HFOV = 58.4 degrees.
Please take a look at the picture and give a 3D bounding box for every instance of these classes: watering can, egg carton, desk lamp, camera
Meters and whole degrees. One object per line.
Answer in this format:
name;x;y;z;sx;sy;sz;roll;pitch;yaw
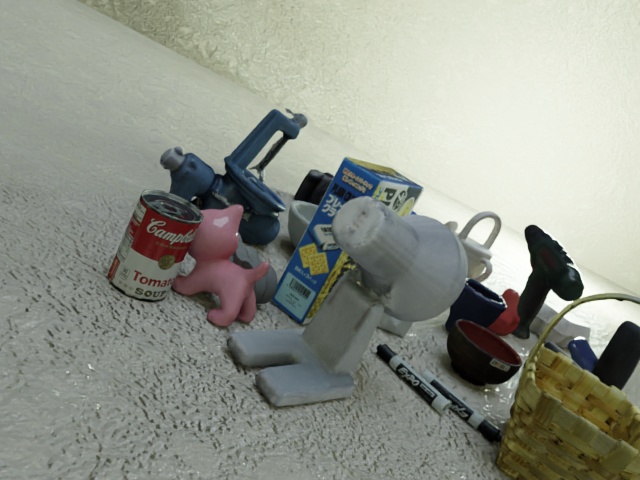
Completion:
watering can;0.315;0.019;1.234;0.172;0.194;0.101;39;19;34
egg carton;0.535;0.194;1.288;0.151;0.069;0.107;16;20;-38
desk lamp;0.043;0.059;0.608;0.204;0.213;0.117;9;25;-50
camera;0.015;-0.103;1.281;0.143;0.101;0.137;31;16;11

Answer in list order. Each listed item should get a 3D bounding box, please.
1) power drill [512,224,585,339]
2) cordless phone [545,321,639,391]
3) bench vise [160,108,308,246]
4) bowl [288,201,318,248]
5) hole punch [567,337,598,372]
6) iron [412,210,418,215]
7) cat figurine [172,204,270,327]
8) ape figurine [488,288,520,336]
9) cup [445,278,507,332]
power drill;0.446;0.091;1.205;0.076;0.208;0.229;23;17;-19
cordless phone;0.416;0.190;0.885;0.094;0.185;0.147;21;17;-25
bench vise;-0.115;-0.103;0.841;0.208;0.219;0.121;10;24;-49
bowl;0.009;0.004;0.984;0.167;0.074;0.167;26;16;-8
hole punch;0.472;0.234;1.015;0.100;0.091;0.109;38;18;32
iron;0.114;-0.027;1.135;0.258;0.141;0.119;33;16;15
cat figurine;-0.112;0.017;0.654;0.127;0.117;0.067;34;17;20
ape figurine;0.364;0.138;1.132;0.077;0.092;0.076;34;16;19
cup;0.260;0.122;0.999;0.091;0.095;0.118;28;16;0
